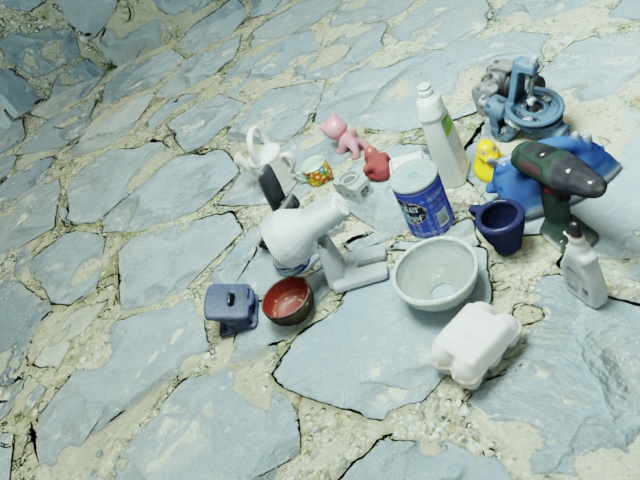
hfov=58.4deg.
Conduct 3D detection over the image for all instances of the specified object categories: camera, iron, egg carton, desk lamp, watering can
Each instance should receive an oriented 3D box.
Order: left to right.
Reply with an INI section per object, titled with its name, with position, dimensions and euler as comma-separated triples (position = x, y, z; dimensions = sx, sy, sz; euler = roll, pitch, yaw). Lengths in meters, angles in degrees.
[watering can]
position = -0.151, -0.215, 1.537
dimensions = 0.172, 0.195, 0.101
euler = -20, 40, 13
[desk lamp]
position = 0.011, 0.004, 1.180
dimensions = 0.203, 0.214, 0.118
euler = -18, 40, 15
[egg carton]
position = 0.258, 0.173, 0.954
dimensions = 0.150, 0.070, 0.107
euler = -44, 40, -16
[camera]
position = 0.464, -0.377, 1.397
dimensions = 0.143, 0.101, 0.136
euler = -43, 40, -15
[iron]
position = 0.452, -0.147, 1.121
dimensions = 0.258, 0.142, 0.118
euler = -21, 39, 11

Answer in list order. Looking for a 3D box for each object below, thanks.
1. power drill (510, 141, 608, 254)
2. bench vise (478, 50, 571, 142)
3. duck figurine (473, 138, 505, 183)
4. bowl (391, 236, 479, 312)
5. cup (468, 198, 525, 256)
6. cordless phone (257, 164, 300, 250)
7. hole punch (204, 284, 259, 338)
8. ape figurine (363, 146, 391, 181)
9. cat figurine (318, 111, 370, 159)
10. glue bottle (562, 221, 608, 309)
[power drill]
position = 0.426, -0.076, 1.005
dimensions = 0.075, 0.209, 0.229
euler = -31, 38, -1
[bench vise]
position = 0.425, -0.302, 1.243
dimensions = 0.206, 0.220, 0.122
euler = 5, 51, 37
[duck figurine]
position = 0.370, -0.186, 1.260
dimensions = 0.077, 0.086, 0.104
euler = -22, 39, 10
[bowl]
position = 0.223, 0.076, 1.078
dimensions = 0.167, 0.075, 0.167
euler = -18, 40, 16
[cup]
position = 0.339, -0.020, 1.093
dimensions = 0.092, 0.095, 0.117
euler = -44, 40, -17
[cordless phone]
position = -0.121, -0.078, 1.377
dimensions = 0.093, 0.186, 0.148
euler = -1, 47, 32
[hole punch]
position = -0.193, 0.143, 1.258
dimensions = 0.101, 0.091, 0.108
euler = -20, 40, 13
[ape figurine]
position = 0.137, -0.195, 1.414
dimensions = 0.078, 0.092, 0.076
euler = -30, 38, 1
[cat figurine]
position = 0.060, -0.290, 1.546
dimensions = 0.067, 0.118, 0.127
euler = -46, 41, -18
[glue bottle]
position = 0.419, 0.033, 0.919
dimensions = 0.037, 0.174, 0.078
euler = -33, 38, -3
